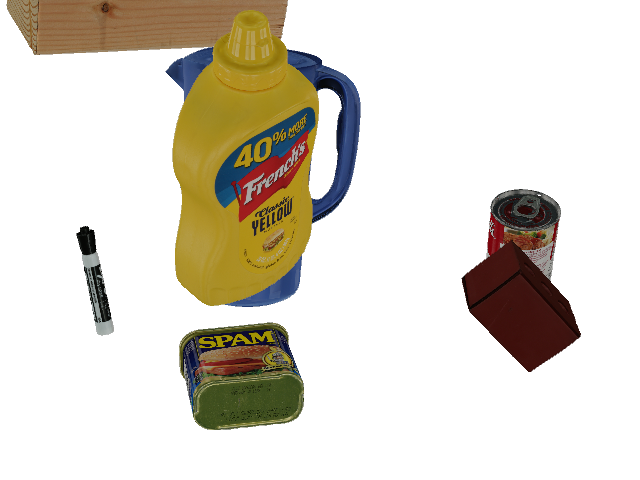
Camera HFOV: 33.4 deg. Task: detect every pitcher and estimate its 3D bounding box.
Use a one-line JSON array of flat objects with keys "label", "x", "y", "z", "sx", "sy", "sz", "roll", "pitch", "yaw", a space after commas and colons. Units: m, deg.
[{"label": "pitcher", "x": -0.059, "y": -0.063, "z": 1.034, "sx": 0.144, "sy": 0.243, "sz": 0.149, "roll": -11, "pitch": 22, "yaw": -33}]

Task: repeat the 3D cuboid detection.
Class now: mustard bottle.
[{"label": "mustard bottle", "x": -0.043, "y": -0.051, "z": 0.631, "sx": 0.096, "sy": 0.192, "sz": 0.058, "roll": -32, "pitch": 56, "yaw": -30}]

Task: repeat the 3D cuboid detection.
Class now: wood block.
[{"label": "wood block", "x": -0.134, "y": -0.211, "z": 0.850, "sx": 0.205, "sy": 0.091, "sz": 0.090, "roll": -8, "pitch": 39, "yaw": -28}]

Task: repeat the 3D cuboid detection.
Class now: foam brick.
[{"label": "foam brick", "x": 0.154, "y": 0.051, "z": 0.821, "sx": 0.051, "sy": 0.078, "sz": 0.053, "roll": -39, "pitch": 21, "yaw": 18}]

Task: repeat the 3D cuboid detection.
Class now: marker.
[{"label": "marker", "x": -0.240, "y": 0.043, "z": 1.139, "sx": 0.020, "sy": 0.121, "sz": 0.020, "roll": -7, "pitch": 19, "yaw": 2}]

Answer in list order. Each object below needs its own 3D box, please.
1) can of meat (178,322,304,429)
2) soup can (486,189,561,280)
[{"label": "can of meat", "x": -0.070, "y": 0.121, "z": 0.945, "sx": 0.102, "sy": 0.057, "sz": 0.084, "roll": -5, "pitch": 27, "yaw": -12}, {"label": "soup can", "x": 0.201, "y": 0.009, "z": 1.068, "sx": 0.068, "sy": 0.102, "sz": 0.068, "roll": -1, "pitch": 37, "yaw": 0}]
